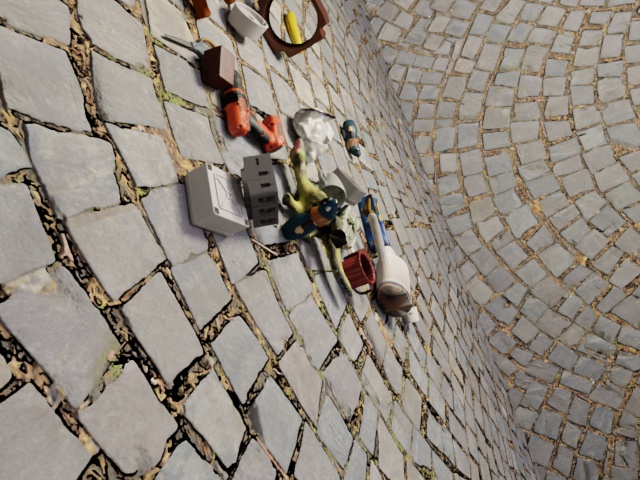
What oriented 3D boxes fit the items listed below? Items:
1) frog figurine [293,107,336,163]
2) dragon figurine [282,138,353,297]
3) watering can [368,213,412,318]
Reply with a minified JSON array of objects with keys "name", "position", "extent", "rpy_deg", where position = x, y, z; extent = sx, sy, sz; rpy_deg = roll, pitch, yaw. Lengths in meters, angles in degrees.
[{"name":"frog figurine","position":[-0.030,-0.310,1.539],"extent":[0.137,0.123,0.159],"rpy_deg":[3,102,-75]},{"name":"dragon figurine","position":[0.004,-0.069,1.362],"extent":[0.247,0.122,0.404],"rpy_deg":[-81,151,-66]},{"name":"watering can","position":[0.218,0.098,1.641],"extent":[0.230,0.103,0.341],"rpy_deg":[-83,149,-50]}]
